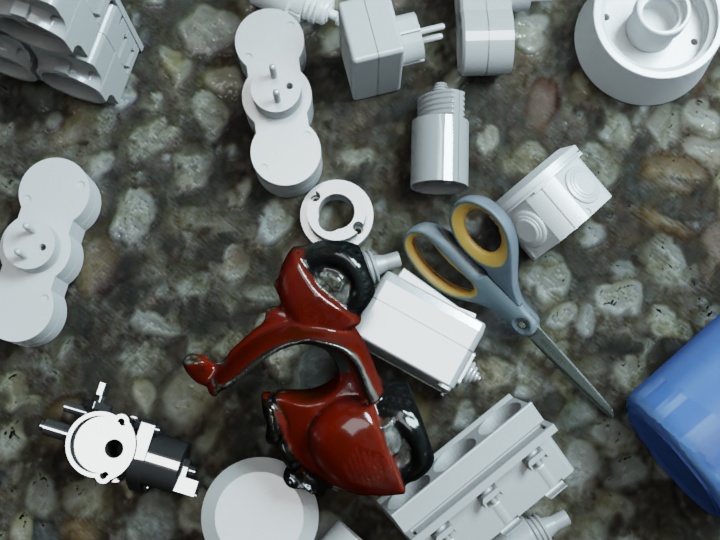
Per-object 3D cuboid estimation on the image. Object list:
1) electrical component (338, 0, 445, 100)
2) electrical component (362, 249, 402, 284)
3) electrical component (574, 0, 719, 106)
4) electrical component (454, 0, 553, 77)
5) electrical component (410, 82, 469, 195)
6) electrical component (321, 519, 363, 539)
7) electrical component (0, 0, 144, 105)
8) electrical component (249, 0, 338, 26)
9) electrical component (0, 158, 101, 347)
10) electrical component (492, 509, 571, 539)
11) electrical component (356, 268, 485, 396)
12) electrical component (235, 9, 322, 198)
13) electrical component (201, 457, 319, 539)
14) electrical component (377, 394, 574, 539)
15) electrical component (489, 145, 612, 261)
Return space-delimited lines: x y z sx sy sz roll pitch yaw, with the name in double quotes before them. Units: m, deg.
"electrical component" 0.026 -0.169 0.800 0.076 0.083 0.047 -14 80 -2
"electrical component" 0.000 0.000 0.794 0.061 0.035 0.035 -16 80 -5
"electrical component" 0.222 -0.185 0.814 0.108 0.060 0.108 0 80 0
"electrical component" 0.111 -0.216 0.824 0.074 0.052 0.138 -1 80 0
"electrical component" 0.060 -0.101 0.808 0.043 0.043 0.081 2 80 0
"electrical component" -0.026 0.219 0.749 0.043 0.043 0.081 41 82 7
"electrical component" -0.228 -0.179 0.749 0.105 0.186 0.060 18 80 3
"electrical component" -0.049 -0.210 0.829 0.078 0.040 0.040 27 81 4
"electrical component" -0.234 -0.016 0.776 0.052 0.073 0.138 15 80 3
"electrical component" 0.120 0.188 0.760 0.061 0.035 0.035 -25 81 -7
"electrical component" 0.048 0.046 0.772 0.096 0.061 0.061 29 81 5
"electrical component" -0.061 -0.129 0.797 0.052 0.073 0.138 -9 80 -2
"electrical component" -0.068 0.172 0.754 0.080 0.051 0.080 0 80 0
"electrical component" 0.082 0.150 0.746 0.121 0.079 0.063 -37 98 -9
"electrical component" 0.138 -0.049 0.781 0.080 0.080 0.051 -40 87 -7
